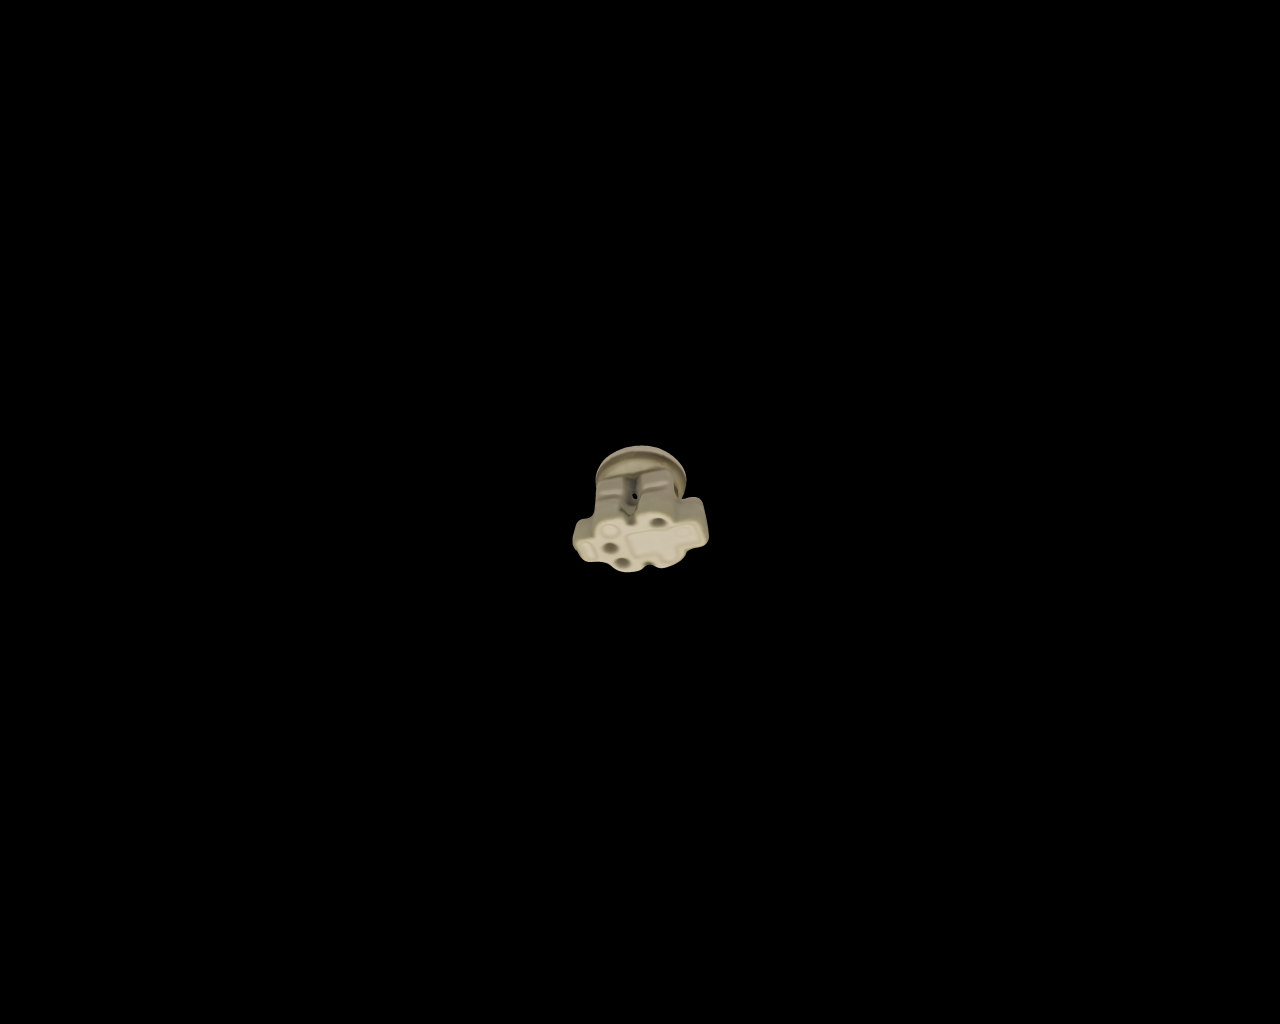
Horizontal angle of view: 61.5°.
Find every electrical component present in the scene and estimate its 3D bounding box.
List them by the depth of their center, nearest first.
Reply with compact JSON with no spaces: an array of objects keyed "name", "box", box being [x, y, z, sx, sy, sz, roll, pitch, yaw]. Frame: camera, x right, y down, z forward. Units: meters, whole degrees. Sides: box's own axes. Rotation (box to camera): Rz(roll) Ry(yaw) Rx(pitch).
[{"name":"electrical component","box":[0.001,-0.003,0.650,0.078,0.057,0.058,-10,-43,11]}]
